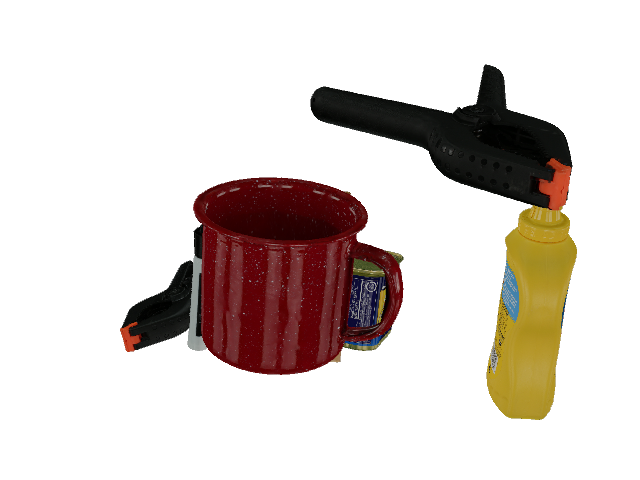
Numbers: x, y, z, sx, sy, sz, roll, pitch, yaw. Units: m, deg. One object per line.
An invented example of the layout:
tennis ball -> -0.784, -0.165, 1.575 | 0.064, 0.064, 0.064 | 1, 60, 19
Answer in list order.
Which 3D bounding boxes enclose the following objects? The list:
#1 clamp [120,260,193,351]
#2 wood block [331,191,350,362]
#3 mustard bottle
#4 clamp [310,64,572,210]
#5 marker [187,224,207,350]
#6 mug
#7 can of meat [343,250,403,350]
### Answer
clamp -> -0.143, 0.068, 1.161 | 0.120, 0.039, 0.171 | -6, 25, 33
wood block -> -0.011, 0.044, 1.391 | 0.090, 0.206, 0.091 | 3, 23, -1
mustard bottle -> 0.178, 0.048, 0.895 | 0.058, 0.192, 0.096 | 4, 28, 3
clamp -> 0.096, -0.075, 0.745 | 0.164, 0.036, 0.210 | -9, 30, -17
marker -> -0.103, 0.041, 0.926 | 0.020, 0.121, 0.020 | 5, 28, -3
mug -> -0.012, 0.022, 0.578 | 0.117, 0.081, 0.093 | 11, 24, 14
can of meat -> 0.045, 0.059, 1.093 | 0.057, 0.084, 0.102 | 9, 12, 16
